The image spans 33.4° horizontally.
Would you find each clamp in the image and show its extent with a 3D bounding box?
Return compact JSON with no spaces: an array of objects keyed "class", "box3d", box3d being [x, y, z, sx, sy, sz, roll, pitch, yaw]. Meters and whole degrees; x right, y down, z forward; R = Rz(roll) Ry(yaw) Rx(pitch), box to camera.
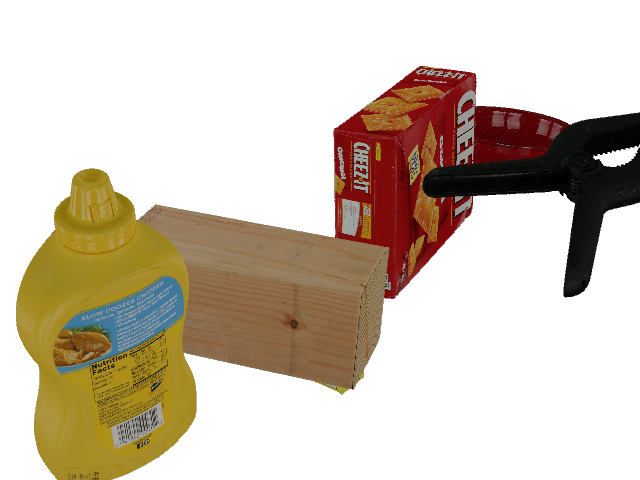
[{"class":"clamp","box3d":[0.210,-0.042,0.848,0.209,0.036,0.165,-25,49,-20]}]

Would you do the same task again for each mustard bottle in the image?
[{"class":"mustard bottle","box3d":[-0.118,0.045,0.587,0.096,0.192,0.058,-23,44,-30]}]

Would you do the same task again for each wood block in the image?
[{"class":"wood block","box3d":[-0.058,0.043,0.870,0.206,0.091,0.090,11,26,14]}]

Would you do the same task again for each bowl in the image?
[{"class":"bowl","box3d":[0.220,-0.110,1.254,0.162,0.055,0.162,5,23,-2]}]

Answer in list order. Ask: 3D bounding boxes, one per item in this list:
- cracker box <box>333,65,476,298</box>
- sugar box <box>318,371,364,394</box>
[{"class":"cracker box","box3d":[0.088,-0.062,1.045,0.072,0.164,0.213,12,28,25]},{"class":"sugar box","box3d":[-0.035,0.092,1.159,0.176,0.093,0.048,22,39,35]}]
